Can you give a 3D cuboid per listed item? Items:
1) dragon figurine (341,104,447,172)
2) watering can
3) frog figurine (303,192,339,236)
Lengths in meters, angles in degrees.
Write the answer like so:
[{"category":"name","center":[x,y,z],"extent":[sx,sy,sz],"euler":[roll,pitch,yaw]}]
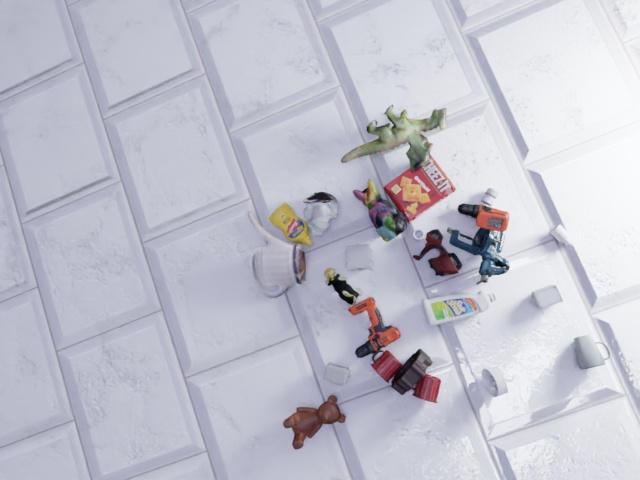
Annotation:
[{"category":"dragon figurine","center":[0.298,-0.355,1.903],"extent":[0.409,0.121,0.246],"euler":[-43,69,3]},{"category":"watering can","center":[-0.167,0.054,1.952],"extent":[0.224,0.105,0.344],"euler":[-4,101,11]},{"category":"frog figurine","center":[0.006,-0.099,1.971],"extent":[0.137,0.125,0.156],"euler":[-8,120,0]}]
